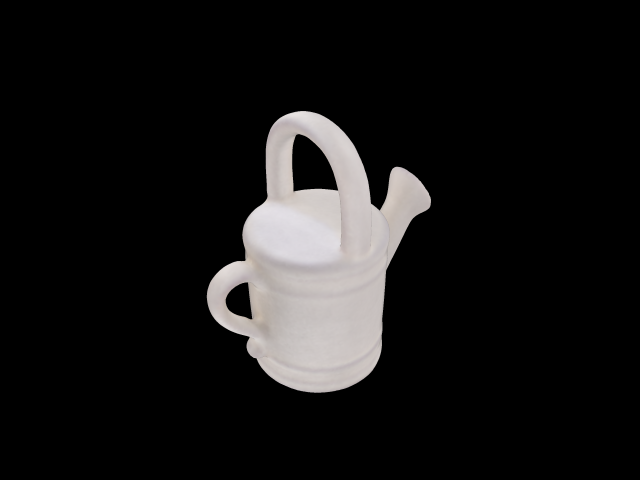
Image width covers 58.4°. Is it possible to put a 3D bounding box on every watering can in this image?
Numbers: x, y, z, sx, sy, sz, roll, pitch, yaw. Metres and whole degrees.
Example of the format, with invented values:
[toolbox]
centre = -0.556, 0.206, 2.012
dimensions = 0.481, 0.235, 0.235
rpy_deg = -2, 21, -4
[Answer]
[watering can]
centre = 0.002, 0.000, 0.401
dimensions = 0.100, 0.194, 0.173
rpy_deg = 19, 40, 25
